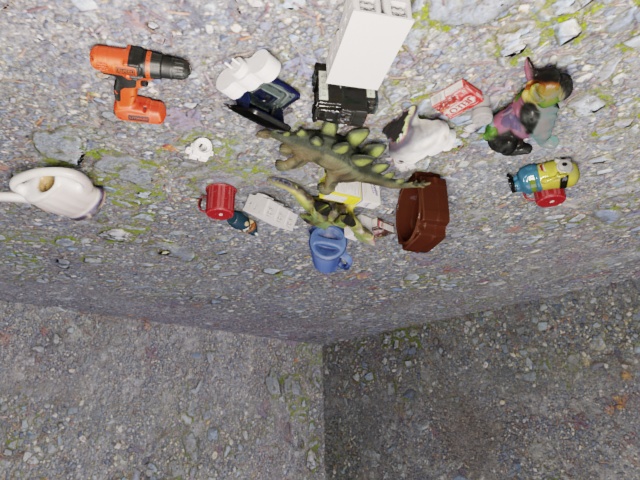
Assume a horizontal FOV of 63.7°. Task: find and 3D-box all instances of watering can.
[{"bbox_3d":[-0.748,-0.123,1.412,0.346,0.106,0.221,-12,156,24],"label":"watering can"}]

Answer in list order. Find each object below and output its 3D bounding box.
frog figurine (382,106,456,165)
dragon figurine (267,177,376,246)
[{"bbox_3d":[0.241,-0.228,1.204,0.158,0.126,0.135,23,130,-23],"label":"frog figurine"},{"bbox_3d":[0.005,-0.080,1.588,0.409,0.124,0.239,23,156,-12],"label":"dragon figurine"}]
